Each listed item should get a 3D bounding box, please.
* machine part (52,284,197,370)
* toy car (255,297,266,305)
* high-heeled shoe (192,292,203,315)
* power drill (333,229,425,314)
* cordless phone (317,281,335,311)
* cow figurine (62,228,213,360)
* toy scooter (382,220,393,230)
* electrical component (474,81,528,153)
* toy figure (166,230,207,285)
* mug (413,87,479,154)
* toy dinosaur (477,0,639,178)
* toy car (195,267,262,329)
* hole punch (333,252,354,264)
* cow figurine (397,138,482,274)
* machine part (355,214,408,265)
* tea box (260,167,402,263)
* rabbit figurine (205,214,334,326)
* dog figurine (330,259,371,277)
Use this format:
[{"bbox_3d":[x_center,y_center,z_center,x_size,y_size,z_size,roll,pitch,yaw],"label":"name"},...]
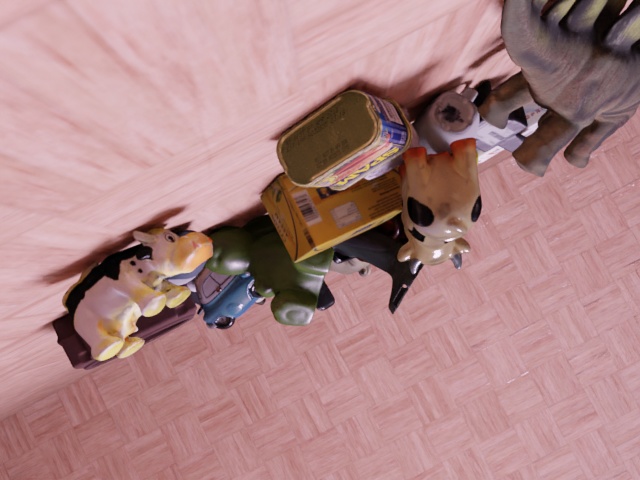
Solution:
[{"bbox_3d":[-0.303,0.128,0.861,0.201,0.087,0.201,-27,176,-18],"label":"machine part"},{"bbox_3d":[-0.127,0.067,1.042,0.073,0.056,0.202,-65,-163,4],"label":"toy car"},{"bbox_3d":[-0.207,0.069,1.065,0.145,0.086,0.249,-57,-163,-3],"label":"high-heeled shoe"},{"bbox_3d":[0.050,0.019,0.813,0.086,0.207,0.231,-38,160,-47],"label":"power drill"},{"bbox_3d":[0.005,0.049,1.162,0.146,0.184,0.088,-24,170,-32],"label":"cordless phone"},{"bbox_3d":[-0.189,0.038,0.556,0.167,0.098,0.068,-47,166,7],"label":"cow figurine"},{"bbox_3d":[0.121,-0.062,0.913,0.184,0.135,0.075,-27,-145,41],"label":"toy scooter"},{"bbox_3d":[0.236,-0.156,0.716,0.119,0.048,0.075,10,153,-32],"label":"electrical component"},{"bbox_3d":[-0.187,0.033,0.653,0.064,0.058,0.154,21,149,-28],"label":"toy figure"},{"bbox_3d":[0.154,-0.134,0.635,0.109,0.081,0.107,-48,173,-8],"label":"mug"},{"bbox_3d":[0.253,-0.165,0.516,0.471,0.105,0.198,-12,148,-48],"label":"toy dinosaur"},{"bbox_3d":[-0.147,0.060,0.867,0.161,0.102,0.109,-42,-154,10],"label":"toy car"},{"bbox_3d":[-0.002,-0.003,0.943,0.092,0.115,0.142,-27,173,30],"label":"hole punch"},{"bbox_3d":[0.127,-0.028,0.586,0.086,0.127,0.195,-6,176,3],"label":"cow figurine"},{"bbox_3d":[0.101,-0.033,0.838,0.179,0.179,0.056,-32,-170,48],"label":"machine part"},{"bbox_3d":[0.025,-0.051,0.667,0.169,0.098,0.068,-22,173,-33],"label":"tea box"},{"bbox_3d":[-0.076,0.017,0.738,0.159,0.170,0.121,-89,-163,-68],"label":"rabbit figurine"},{"bbox_3d":[-0.003,0.031,1.052,0.190,0.172,0.121,-33,168,-29],"label":"dog figurine"}]
